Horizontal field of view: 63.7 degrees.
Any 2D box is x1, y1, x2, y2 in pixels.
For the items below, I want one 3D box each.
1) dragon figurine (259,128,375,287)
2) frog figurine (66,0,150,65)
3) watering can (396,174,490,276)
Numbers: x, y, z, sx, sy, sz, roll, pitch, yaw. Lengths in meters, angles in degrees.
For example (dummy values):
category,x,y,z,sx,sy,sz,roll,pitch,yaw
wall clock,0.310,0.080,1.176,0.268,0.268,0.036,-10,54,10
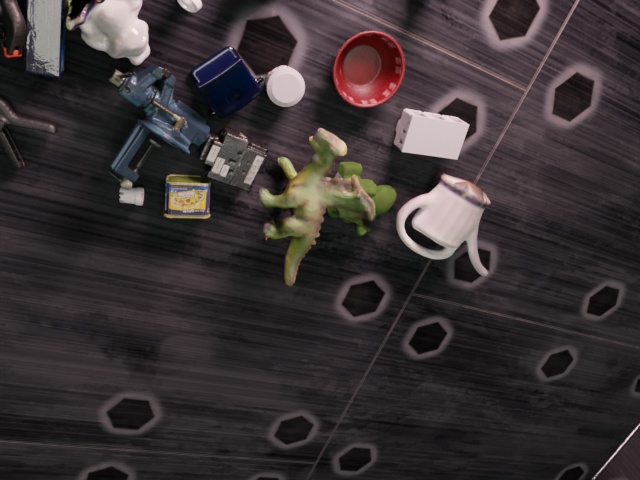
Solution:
category,x,y,z,sx,sy,sz,roll,pitch,yaw
dragon figurine,0.004,-0.058,1.152,0.243,0.124,0.402,5,121,22
frog figurine,-0.374,-0.405,0.945,0.137,0.124,0.158,-53,155,6
watering can,0.358,-0.037,1.339,0.345,0.106,0.222,23,109,-25
